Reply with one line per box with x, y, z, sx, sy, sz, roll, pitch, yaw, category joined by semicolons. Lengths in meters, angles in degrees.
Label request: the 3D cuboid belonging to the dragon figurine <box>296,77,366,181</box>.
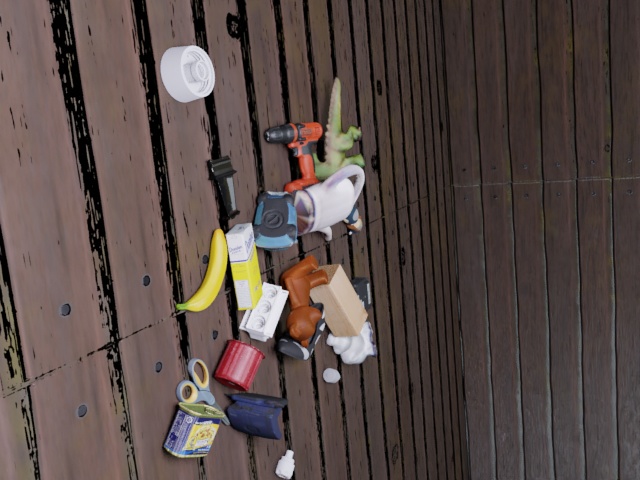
0.017;-0.254;1.505;0.122;0.405;0.246;0;19;36;dragon figurine

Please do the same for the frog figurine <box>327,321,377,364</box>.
0.085;0.323;1.623;0.159;0.137;0.122;0;-1;-27;frog figurine

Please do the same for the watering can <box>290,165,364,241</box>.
0.004;-0.070;1.388;0.226;0.105;0.340;-21;-27;-32;watering can
